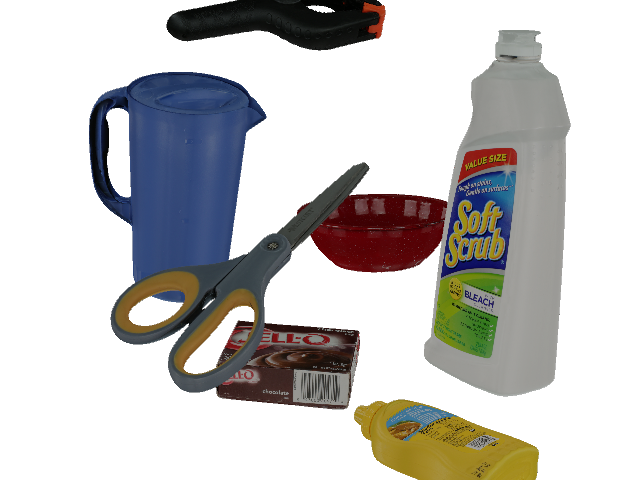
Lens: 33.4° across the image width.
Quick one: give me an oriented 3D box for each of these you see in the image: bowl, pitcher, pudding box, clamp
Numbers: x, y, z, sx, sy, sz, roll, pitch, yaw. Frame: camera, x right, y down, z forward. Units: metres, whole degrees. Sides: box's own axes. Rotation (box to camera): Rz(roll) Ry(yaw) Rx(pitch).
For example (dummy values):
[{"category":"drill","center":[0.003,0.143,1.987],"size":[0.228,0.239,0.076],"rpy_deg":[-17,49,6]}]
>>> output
[{"category":"bowl","center":[0.058,-0.006,1.077],"size":[0.162,0.055,0.162],"rpy_deg":[-2,13,0]},{"category":"pitcher","center":[-0.162,-0.058,1.188],"size":[0.149,0.243,0.144],"rpy_deg":[28,33,35]},{"category":"pudding box","center":[-0.026,0.104,0.911],"size":[0.113,0.039,0.090],"rpy_deg":[6,20,5]},{"category":"clamp","center":[-0.033,-0.202,0.865],"size":[0.171,0.120,0.039],"rpy_deg":[7,-27,-5]}]

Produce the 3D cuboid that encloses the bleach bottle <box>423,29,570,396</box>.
[{"category":"bleach bottle","center":[0.128,-0.023,0.760],"size":[0.067,0.251,0.103],"rpy_deg":[-9,19,-32]}]

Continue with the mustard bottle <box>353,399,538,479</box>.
[{"category":"mustard bottle","center":[0.107,0.198,1.033],"size":[0.096,0.058,0.192],"rpy_deg":[-17,24,-42]}]

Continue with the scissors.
[{"category":"scissors","center":[-0.048,0.008,0.626],"size":[0.096,0.016,0.201],"rpy_deg":[11,44,18]}]
